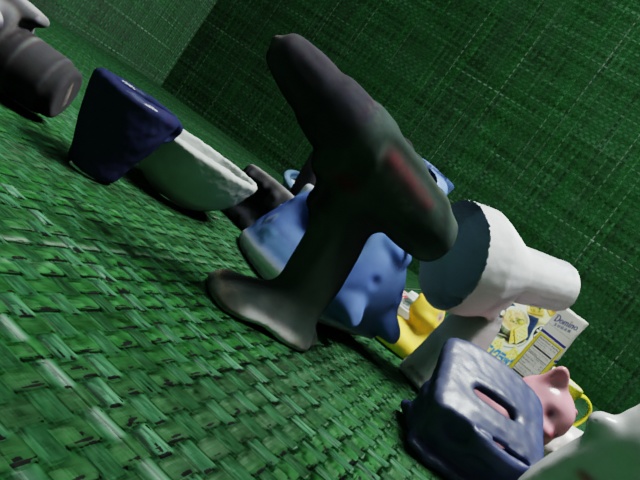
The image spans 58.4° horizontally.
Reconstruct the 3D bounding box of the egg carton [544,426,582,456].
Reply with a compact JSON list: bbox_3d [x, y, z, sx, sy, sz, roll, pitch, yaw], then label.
[{"bbox_3d":[0.292,0.258,0.612,0.151,0.069,0.107,32,7,-35],"label":"egg carton"}]

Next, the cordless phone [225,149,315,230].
[{"bbox_3d":[-0.046,-0.085,0.848,0.147,0.185,0.094,39,7,35],"label":"cordless phone"}]

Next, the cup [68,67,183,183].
[{"bbox_3d":[-0.195,-0.103,0.572,0.091,0.095,0.118,38,6,24],"label":"cup"}]

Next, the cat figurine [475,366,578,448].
[{"bbox_3d":[0.187,0.159,0.554,0.128,0.117,0.067,36,5,1],"label":"cat figurine"}]

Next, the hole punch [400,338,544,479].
[{"bbox_3d":[0.131,0.147,0.465,0.108,0.091,0.101,36,5,0],"label":"hole punch"}]

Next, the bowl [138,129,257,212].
[{"bbox_3d":[-0.164,-0.085,0.707,0.167,0.074,0.167,35,6,-4],"label":"bowl"}]

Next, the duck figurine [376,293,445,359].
[{"bbox_3d":[0.123,0.109,0.754,0.104,0.086,0.077,36,5,0],"label":"duck figurine"}]

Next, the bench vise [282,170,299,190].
[{"bbox_3d":[-0.018,-0.114,1.083,0.122,0.219,0.207,33,6,-27],"label":"bench vise"}]

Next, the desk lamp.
[{"bbox_3d":[0.182,0.086,0.643,0.204,0.213,0.117,33,6,-25],"label":"desk lamp"}]

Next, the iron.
[{"bbox_3d":[0.006,0.002,0.659,0.119,0.141,0.257,30,8,-48],"label":"iron"}]

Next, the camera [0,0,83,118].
[{"bbox_3d":[-0.319,-0.197,0.586,0.137,0.101,0.143,35,6,-10],"label":"camera"}]

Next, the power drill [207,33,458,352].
[{"bbox_3d":[0.001,-0.021,0.482,0.230,0.208,0.075,33,6,-26],"label":"power drill"}]

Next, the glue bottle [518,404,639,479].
[{"bbox_3d":[0.181,0.144,0.354,0.078,0.173,0.037,38,6,22],"label":"glue bottle"}]
